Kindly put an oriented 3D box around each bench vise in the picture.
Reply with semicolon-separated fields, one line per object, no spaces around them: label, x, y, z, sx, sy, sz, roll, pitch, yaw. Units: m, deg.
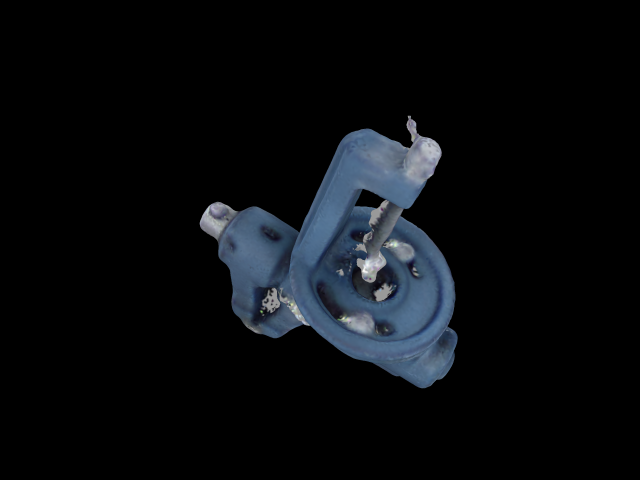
bench vise;0.001;0.010;0.392;0.207;0.220;0.121;7;49;7
